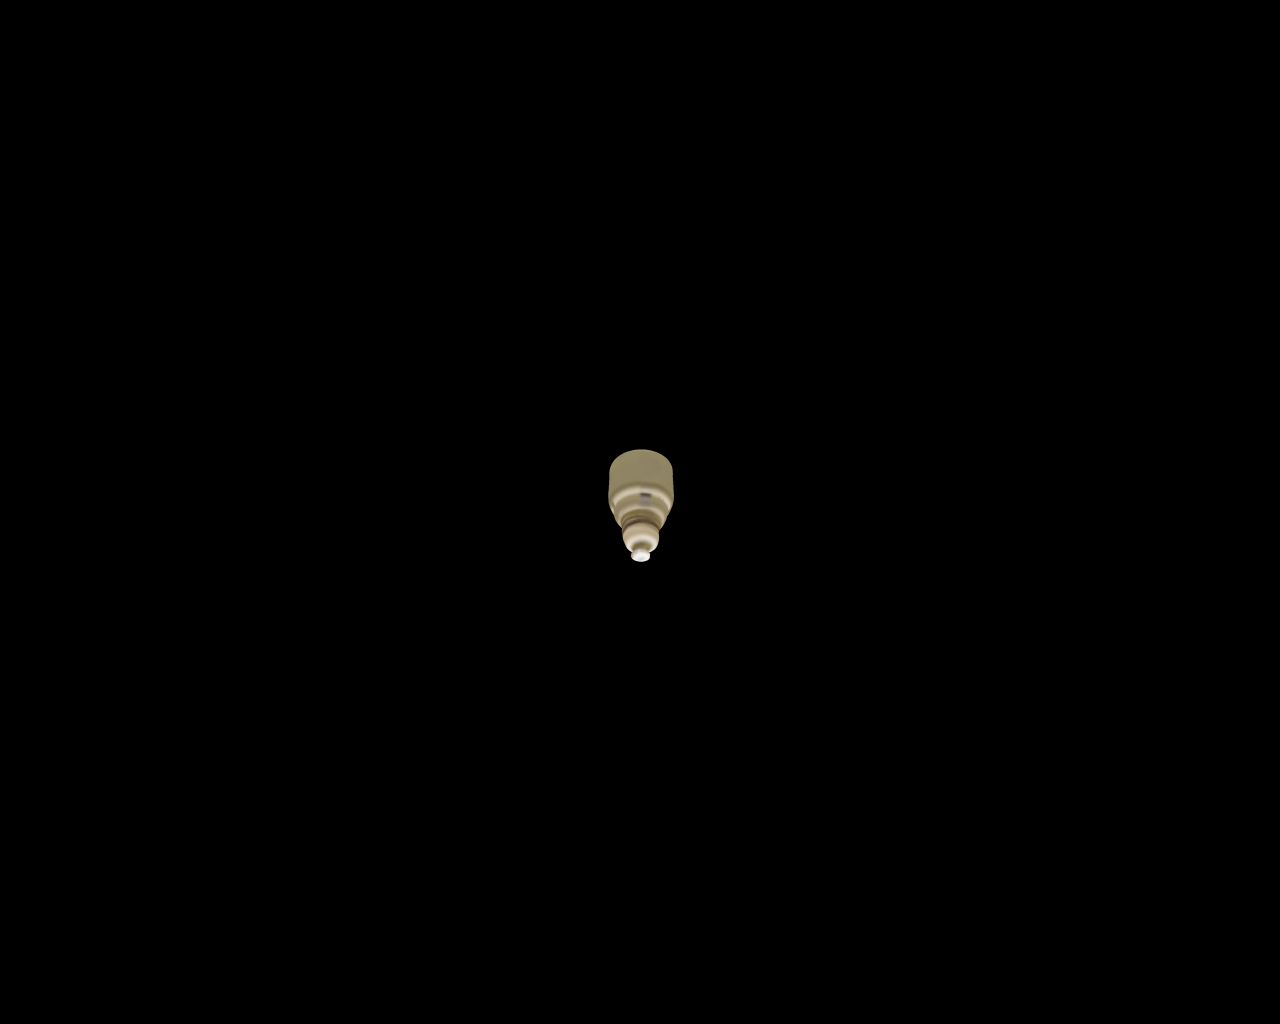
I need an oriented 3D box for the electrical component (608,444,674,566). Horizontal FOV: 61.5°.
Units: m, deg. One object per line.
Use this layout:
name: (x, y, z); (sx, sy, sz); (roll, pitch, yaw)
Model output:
electrical component: (0.001, -0.003, 0.650); (0.040, 0.078, 0.040); (0, -39, 0)
